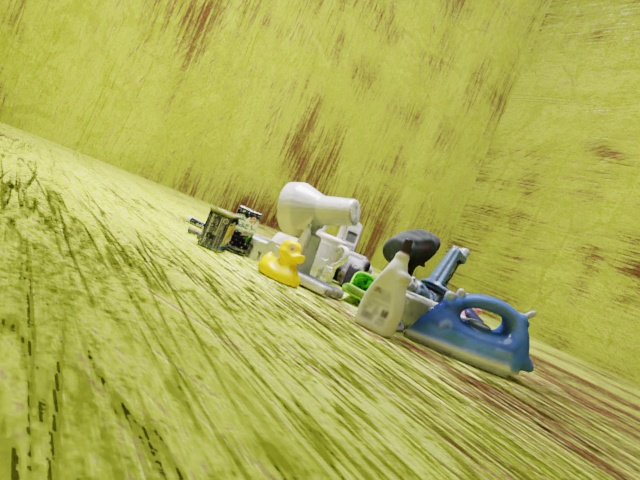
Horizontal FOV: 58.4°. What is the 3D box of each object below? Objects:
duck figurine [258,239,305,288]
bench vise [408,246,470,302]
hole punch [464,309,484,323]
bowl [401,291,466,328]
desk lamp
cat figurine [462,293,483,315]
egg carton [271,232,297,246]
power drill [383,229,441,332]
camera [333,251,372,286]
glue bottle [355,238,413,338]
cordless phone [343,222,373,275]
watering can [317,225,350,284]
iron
[{"bbox_3d":[-0.071,0.039,1.153,0.104,0.086,0.078,24,2,42],"label":"duck figurine"},{"bbox_3d":[0.290,0.110,1.381,0.121,0.220,0.208,23,2,30],"label":"bench vise"},{"bbox_3d":[0.374,0.216,1.353,0.101,0.091,0.109,23,2,18],"label":"hole punch"},{"bbox_3d":[0.222,0.166,1.226,0.167,0.075,0.167,23,2,0],"label":"bowl"},{"bbox_3d":[-0.011,-0.008,1.245,0.202,0.213,0.118,23,2,28],"label":"desk lamp"},{"bbox_3d":[0.358,0.190,1.515,0.127,0.118,0.067,23,2,20],"label":"cat figurine"},{"bbox_3d":[-0.077,0.030,1.682,0.107,0.069,0.151,24,2,32],"label":"egg carton"},{"bbox_3d":[0.165,0.072,1.136,0.075,0.208,0.230,23,2,24],"label":"power drill"},{"bbox_3d":[0.069,0.076,1.605,0.136,0.101,0.143,23,2,16],"label":"camera"},{"bbox_3d":[0.124,0.078,0.996,0.077,0.173,0.037,24,2,39],"label":"glue bottle"},{"bbox_3d":[0.109,0.044,1.724,0.148,0.185,0.094,22,2,-21],"label":"cordless phone"},{"bbox_3d":[0.013,0.005,1.509,0.172,0.194,0.101,23,2,21],"label":"watering can"},{"bbox_3d":[0.301,0.165,1.113,0.259,0.141,0.118,22,2,-14],"label":"iron"}]
